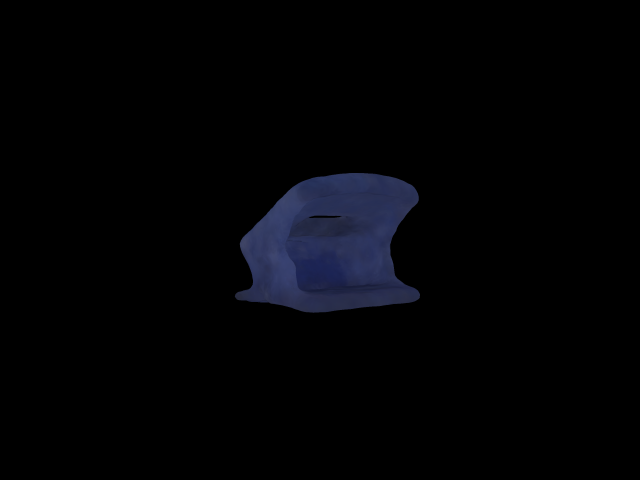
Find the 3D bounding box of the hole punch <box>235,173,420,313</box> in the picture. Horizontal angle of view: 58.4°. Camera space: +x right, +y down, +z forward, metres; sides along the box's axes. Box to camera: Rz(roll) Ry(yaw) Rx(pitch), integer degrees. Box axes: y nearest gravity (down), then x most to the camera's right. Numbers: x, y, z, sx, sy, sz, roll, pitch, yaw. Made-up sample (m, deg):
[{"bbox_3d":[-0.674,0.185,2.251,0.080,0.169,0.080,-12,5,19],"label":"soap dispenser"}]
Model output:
[{"bbox_3d":[0.004,0.001,0.400,0.109,0.091,0.100,-2,3,-35],"label":"hole punch"}]
